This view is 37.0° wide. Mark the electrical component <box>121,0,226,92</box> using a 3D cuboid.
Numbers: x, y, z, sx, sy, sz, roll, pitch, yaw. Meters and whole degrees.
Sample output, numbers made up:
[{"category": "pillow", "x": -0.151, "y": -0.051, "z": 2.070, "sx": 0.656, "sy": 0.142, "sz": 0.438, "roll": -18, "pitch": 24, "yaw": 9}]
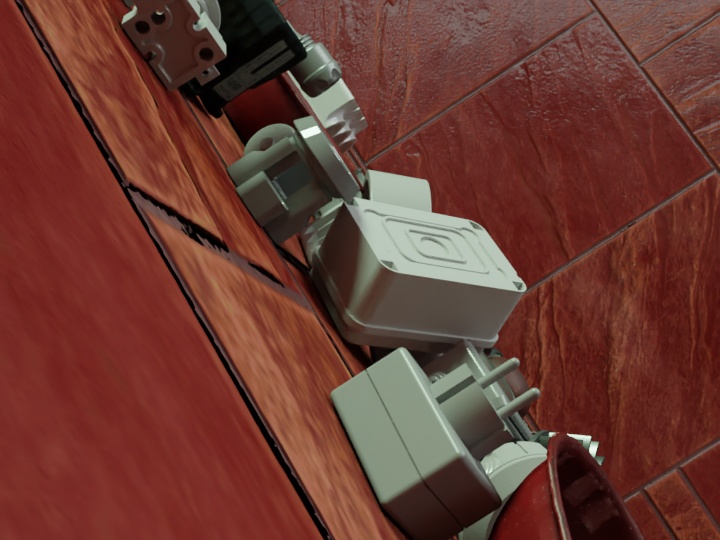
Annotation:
[{"category": "electrical component", "x": -0.101, "y": -0.134, "z": 0.591, "sx": 0.066, "sy": 0.048, "sz": 0.055, "roll": 55, "pitch": 11, "yaw": -29}]

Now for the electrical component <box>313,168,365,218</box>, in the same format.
[{"category": "electrical component", "x": 0.005, "y": -0.033, "z": 0.994, "sx": 0.096, "sy": 0.061, "sz": 0.061, "roll": 54, "pitch": 4, "yaw": -38}]

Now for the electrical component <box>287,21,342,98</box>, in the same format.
[{"category": "electrical component", "x": -0.043, "y": -0.168, "z": 0.845, "sx": 0.061, "sy": 0.035, "sz": 0.035, "roll": 54, "pitch": 4, "yaw": -3}]

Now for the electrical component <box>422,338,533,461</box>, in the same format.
[{"category": "electrical component", "x": 0.063, "y": 0.093, "z": 0.655, "sx": 0.061, "sy": 0.062, "sz": 0.096, "roll": 59, "pitch": 4, "yaw": 37}]

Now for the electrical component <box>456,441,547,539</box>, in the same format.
[{"category": "electrical component", "x": 0.087, "y": 0.127, "z": 0.538, "sx": 0.080, "sy": 0.080, "sz": 0.051, "roll": 56, "pitch": -2, "yaw": -7}]

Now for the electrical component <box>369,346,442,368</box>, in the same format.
[{"category": "electrical component", "x": 0.035, "y": 0.062, "z": 0.708, "sx": 0.062, "sy": 0.043, "sz": 0.043, "roll": 56, "pitch": 3, "yaw": -42}]

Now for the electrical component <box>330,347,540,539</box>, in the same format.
[{"category": "electrical component", "x": 0.039, "y": 0.065, "z": 0.452, "sx": 0.047, "sy": 0.077, "sz": 0.065, "roll": 54, "pitch": 5, "yaw": -44}]

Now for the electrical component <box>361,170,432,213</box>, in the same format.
[{"category": "electrical component", "x": 0.032, "y": -0.025, "z": 0.865, "sx": 0.108, "sy": 0.060, "sz": 0.108, "roll": -176, "pitch": -90, "yaw": -85}]

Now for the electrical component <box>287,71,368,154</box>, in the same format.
[{"category": "electrical component", "x": -0.047, "y": -0.143, "z": 1.023, "sx": 0.061, "sy": 0.089, "sz": 0.150, "roll": 57, "pitch": 4, "yaw": 5}]

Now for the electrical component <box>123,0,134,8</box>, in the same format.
[{"category": "electrical component", "x": -0.141, "y": -0.213, "z": 0.641, "sx": 0.089, "sy": 0.056, "sz": 0.050, "roll": 55, "pitch": 4, "yaw": -24}]

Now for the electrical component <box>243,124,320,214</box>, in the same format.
[{"category": "electrical component", "x": -0.047, "y": -0.065, "z": 0.731, "sx": 0.078, "sy": 0.040, "sz": 0.040, "roll": 53, "pitch": 5, "yaw": -50}]

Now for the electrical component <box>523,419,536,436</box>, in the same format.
[{"category": "electrical component", "x": 0.138, "y": 0.164, "z": 1.041, "sx": 0.078, "sy": 0.063, "sz": 0.121, "roll": 58, "pitch": 4, "yaw": 20}]

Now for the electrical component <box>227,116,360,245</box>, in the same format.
[{"category": "electrical component", "x": -0.037, "y": -0.053, "z": 0.627, "sx": 0.058, "sy": 0.057, "sz": 0.078, "roll": 57, "pitch": 4, "yaw": -4}]

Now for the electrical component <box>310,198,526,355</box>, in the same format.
[{"category": "electrical component", "x": 0.034, "y": 0.006, "z": 0.667, "sx": 0.113, "sy": 0.057, "sz": 0.078, "roll": 9, "pitch": 34, "yaw": -32}]

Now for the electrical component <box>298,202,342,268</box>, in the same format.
[{"category": "electrical component", "x": 0.000, "y": 0.000, "z": 0.744, "sx": 0.076, "sy": 0.047, "sz": 0.065, "roll": 55, "pitch": 4, "yaw": -23}]
